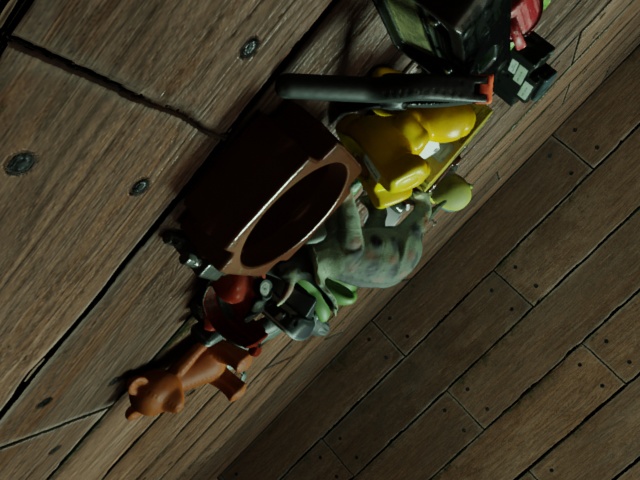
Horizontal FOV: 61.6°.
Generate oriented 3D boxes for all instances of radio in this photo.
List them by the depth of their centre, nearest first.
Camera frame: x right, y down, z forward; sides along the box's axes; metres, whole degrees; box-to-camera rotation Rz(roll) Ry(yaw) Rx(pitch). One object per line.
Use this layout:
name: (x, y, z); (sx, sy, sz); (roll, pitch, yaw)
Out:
radio: (0.126, -0.233, 0.558); (0.073, 0.131, 0.229); (-49, 164, 12)

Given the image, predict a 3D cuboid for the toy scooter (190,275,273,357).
toy scooter: (-0.117, 0.094, 0.781); (0.075, 0.135, 0.183); (-24, 154, -47)

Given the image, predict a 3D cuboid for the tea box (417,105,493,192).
tea box: (0.201, -0.178, 0.920); (0.169, 0.098, 0.068); (-47, 173, -6)

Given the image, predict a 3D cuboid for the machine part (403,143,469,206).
machine part: (0.207, -0.143, 1.039); (0.179, 0.056, 0.179); (-51, -174, 7)

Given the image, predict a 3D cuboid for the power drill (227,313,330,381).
power drill: (-0.098, 0.192, 1.082); (0.207, 0.086, 0.231); (-33, 140, 2)

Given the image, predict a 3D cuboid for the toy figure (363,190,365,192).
toy figure: (0.142, -0.139, 0.983); (0.057, 0.064, 0.154); (37, 95, -37)

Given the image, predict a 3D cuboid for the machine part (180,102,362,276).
machine part: (-0.055, -0.054, 0.649); (0.201, 0.087, 0.201); (-45, 164, 8)

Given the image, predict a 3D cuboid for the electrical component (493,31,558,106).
electrical component: (0.330, -0.296, 0.911); (0.058, 0.134, 0.114); (-41, 166, -13)

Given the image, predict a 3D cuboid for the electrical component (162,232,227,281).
electrical component: (-0.146, 0.019, 0.643); (0.021, 0.063, 0.094); (-48, 156, 6)

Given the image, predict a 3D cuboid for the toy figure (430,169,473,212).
toy figure: (0.276, -0.098, 1.120); (0.082, 0.089, 0.180); (-65, 163, 4)

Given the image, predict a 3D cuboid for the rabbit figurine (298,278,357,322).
rabbit figurine: (-0.007, 0.080, 1.050); (0.121, 0.159, 0.170); (-40, 152, 21)

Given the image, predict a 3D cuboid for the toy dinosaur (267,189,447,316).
toy dinosaur: (0.085, 0.015, 0.873); (0.405, 0.192, 0.131); (-1, -178, -33)

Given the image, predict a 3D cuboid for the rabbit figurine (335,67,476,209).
rabbit figurine: (0.117, -0.144, 0.712); (0.173, 0.162, 0.121); (-29, 161, -6)

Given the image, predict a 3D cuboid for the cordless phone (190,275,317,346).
cordless phone: (-0.107, 0.135, 0.890); (0.184, 0.147, 0.088); (-33, 152, -40)

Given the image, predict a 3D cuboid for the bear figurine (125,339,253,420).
bear figurine: (-0.228, 0.247, 0.924); (0.196, 0.132, 0.120); (-33, 145, -52)

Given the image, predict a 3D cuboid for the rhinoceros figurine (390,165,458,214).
rhinoceros figurine: (0.226, -0.134, 1.183); (0.190, 0.073, 0.112); (-45, 166, 2)

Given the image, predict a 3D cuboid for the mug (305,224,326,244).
mug: (-0.002, -0.003, 0.949); (0.107, 0.081, 0.109); (-19, 158, -35)
